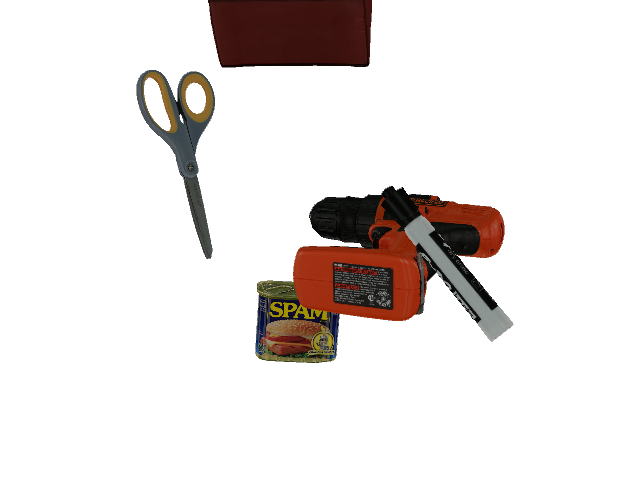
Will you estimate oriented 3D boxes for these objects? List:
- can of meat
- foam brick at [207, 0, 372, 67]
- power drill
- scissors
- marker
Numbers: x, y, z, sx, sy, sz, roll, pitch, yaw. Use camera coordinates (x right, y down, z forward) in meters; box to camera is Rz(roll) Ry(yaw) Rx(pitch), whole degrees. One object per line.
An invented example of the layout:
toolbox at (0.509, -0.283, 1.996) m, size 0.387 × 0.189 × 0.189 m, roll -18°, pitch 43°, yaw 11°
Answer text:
can of meat at (-0.027, 0.097, 1.263) m, size 0.102 × 0.084 × 0.057 m, roll 3°, pitch 14°, yaw -4°
foam brick at (-0.013, -0.122, 0.534) m, size 0.078 × 0.053 × 0.051 m, roll 0°, pitch -29°, yaw 7°
power drill at (0.048, 0.005, 0.914) m, size 0.185 × 0.057 × 0.187 m, roll 4°, pitch 20°, yaw 24°
scissors at (-0.127, -0.091, 1.123) m, size 0.096 × 0.202 × 0.016 m, roll -33°, pitch 14°, yaw -33°
marker at (0.081, 0.013, 0.697) m, size 0.020 × 0.121 × 0.020 m, roll -37°, pitch -9°, yaw -7°
